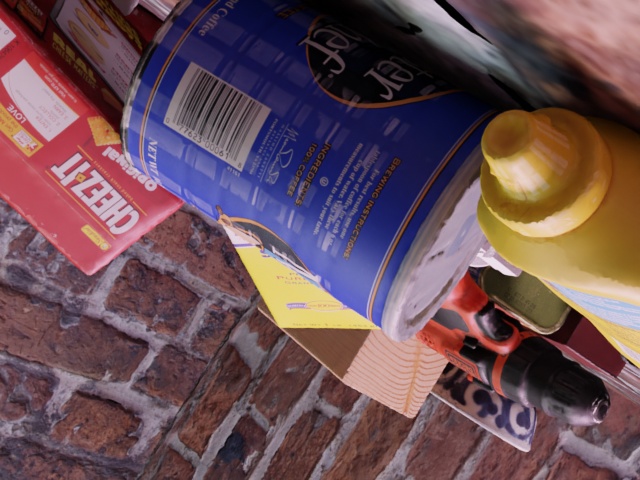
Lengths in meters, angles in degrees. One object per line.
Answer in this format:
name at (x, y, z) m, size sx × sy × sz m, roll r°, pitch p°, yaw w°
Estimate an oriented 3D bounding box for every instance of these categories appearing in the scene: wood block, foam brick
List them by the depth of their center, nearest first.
foam brick at (0.228, 0.076, 0.894) m, size 0.053 × 0.051 × 0.078 m, roll 33°, pitch 180°, yaw -4°
wood block at (0.031, 0.076, 1.016) m, size 0.090 × 0.091 × 0.206 m, roll 31°, pitch 180°, yaw -29°

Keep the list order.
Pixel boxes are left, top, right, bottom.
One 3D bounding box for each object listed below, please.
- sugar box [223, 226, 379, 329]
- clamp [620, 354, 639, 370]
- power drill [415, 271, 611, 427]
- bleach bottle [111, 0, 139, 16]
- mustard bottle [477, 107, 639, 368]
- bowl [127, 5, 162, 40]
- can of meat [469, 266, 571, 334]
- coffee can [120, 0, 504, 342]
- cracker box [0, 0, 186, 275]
sugar box at (-0.005, 0.001, 0.702) m, size 0.093 × 0.048 × 0.176 m, roll -1°, pitch 150°, yaw 16°
clamp at (0.318, 0.125, 0.848) m, size 0.171 × 0.039 × 0.120 m, roll 23°, pitch -169°, yaw -48°
power drill at (0.114, 0.044, 0.765) m, size 0.185 × 0.057 × 0.187 m, roll 26°, pitch 152°, yaw 47°
bleach bottle at (-0.209, -0.171, 0.762) m, size 0.251 × 0.102 × 0.068 m, roll 8°, pitch 122°, yaw 44°
mustard bottle at (0.110, 0.005, 0.386) m, size 0.096 × 0.058 × 0.191 m, roll 31°, pitch 179°, yaw 44°
bowl at (-0.168, -0.170, 0.907) m, size 0.162 × 0.055 × 0.162 m, roll 32°, pitch 180°, yaw 0°
can of meat at (0.150, 0.029, 0.880) m, size 0.102 × 0.057 × 0.084 m, roll 32°, pitch 178°, yaw -29°
coffee can at (0.003, -0.037, 0.449) m, size 0.140 × 0.103 × 0.102 m, roll 32°, pitch 180°, yaw 16°
cracker box at (-0.154, -0.102, 0.555) m, size 0.164 × 0.072 × 0.214 m, roll 48°, pitch -171°, yaw -31°
